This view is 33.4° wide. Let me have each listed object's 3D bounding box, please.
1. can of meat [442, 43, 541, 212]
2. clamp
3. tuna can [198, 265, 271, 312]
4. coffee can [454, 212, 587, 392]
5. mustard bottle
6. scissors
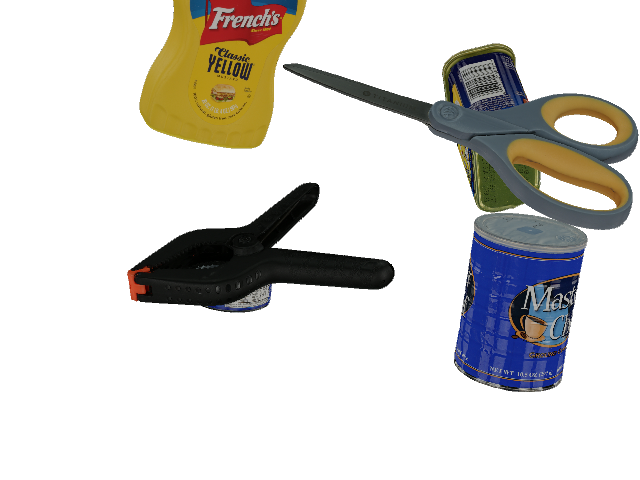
[{"bbox_3d":[0.133,-0.084,0.820,0.057,0.084,0.102,-13,-39,3],"label":"can of meat"},{"bbox_3d":[-0.061,0.008,0.908,0.209,0.036,0.165,-11,32,-13],"label":"clamp"},{"bbox_3d":[-0.093,0.046,1.116,0.086,0.034,0.086,5,17,-2],"label":"tuna can"},{"bbox_3d":[0.184,0.055,0.991,0.103,0.140,0.103,5,17,-2],"label":"coffee can"},{"bbox_3d":[-0.062,-0.165,0.769,0.096,0.192,0.058,9,23,-24],"label":"mustard bottle"},{"bbox_3d":[0.086,-0.073,0.586,0.202,0.016,0.096,33,56,20],"label":"scissors"}]
